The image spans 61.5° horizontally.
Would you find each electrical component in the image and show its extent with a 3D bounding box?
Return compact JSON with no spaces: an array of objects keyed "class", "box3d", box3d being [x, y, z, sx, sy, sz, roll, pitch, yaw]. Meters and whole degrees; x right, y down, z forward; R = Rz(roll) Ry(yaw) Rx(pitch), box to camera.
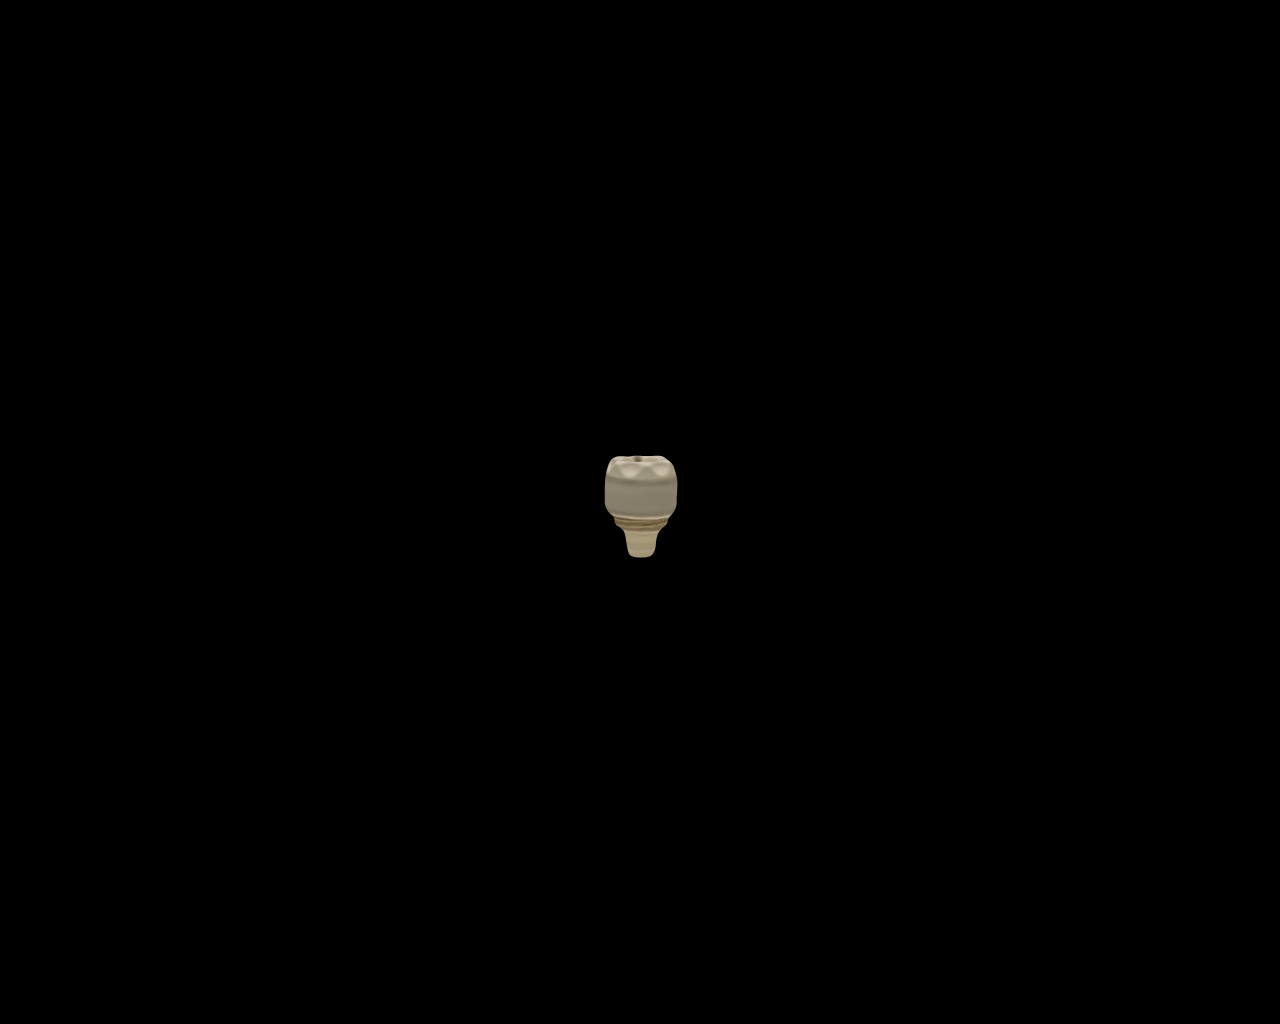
[{"class":"electrical component","box3d":[0.001,-0.003,0.650,0.043,0.062,0.043,0,11,0]}]
